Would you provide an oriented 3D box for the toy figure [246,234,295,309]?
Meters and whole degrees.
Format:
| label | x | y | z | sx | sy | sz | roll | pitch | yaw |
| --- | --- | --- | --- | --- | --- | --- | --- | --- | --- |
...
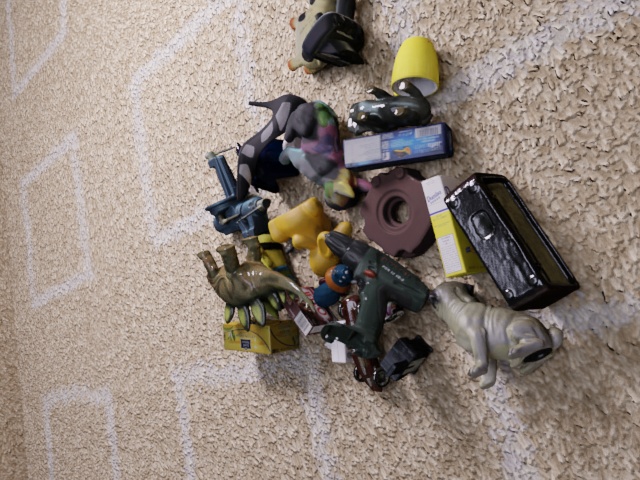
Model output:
| label | x | y | z | sx | sy | sz | roll | pitch | yaw |
| --- | --- | --- | --- | --- | --- | --- | --- | --- | --- |
| toy figure | -0.110 | 0.072 | 1.268 | 0.082 | 0.089 | 0.180 | -45 | 69 | 37 |

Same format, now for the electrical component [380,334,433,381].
| label | x | y | z | sx | sy | sz | roll | pitch | yaw |
| --- | --- | --- | --- | --- | --- | --- | --- | --- | --- |
| electrical component | 0.151 | 0.223 | 1.003 | 0.048 | 0.119 | 0.074 | 46 | 120 | 32 |

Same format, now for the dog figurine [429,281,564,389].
| label | x | y | z | sx | sy | sz | roll | pitch | yaw |
| --- | --- | --- | --- | --- | --- | --- | --- | --- | --- |
| dog figurine | 0.290 | 0.129 | 0.907 | 0.172 | 0.121 | 0.191 | -20 | 53 | 6 |

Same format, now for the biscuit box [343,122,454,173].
| label | x | y | z | sx | sy | sz | roll | pitch | yaw |
| --- | --- | --- | --- | --- | --- | --- | --- | --- | --- |
| biscuit box | 0.148 | -0.173 | 1.021 | 0.203 | 0.063 | 0.059 | -5 | 87 | 25 |

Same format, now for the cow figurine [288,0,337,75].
| label | x | y | z | sx | sy | sz | roll | pitch | yaw |
| --- | --- | --- | --- | --- | --- | --- | --- | --- | --- |
| cow figurine | -0.005 | -0.473 | 1.183 | 0.127 | 0.085 | 0.194 | 4 | 89 | 48 |

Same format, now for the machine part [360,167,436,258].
| label | x | y | z | sx | sy | sz | roll | pitch | yaw |
| --- | --- | --- | --- | --- | --- | --- | --- | --- | --- |
| machine part | 0.158 | -0.053 | 1.046 | 0.180 | 0.056 | 0.179 | 1 | 91 | 42 |

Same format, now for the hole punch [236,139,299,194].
| label | x | y | z | sx | sy | sz | roll | pitch | yaw |
| --- | --- | --- | --- | --- | --- | --- | --- | --- | --- |
| hole punch | -0.123 | -0.181 | 1.267 | 0.092 | 0.115 | 0.142 | -32 | 69 | 28 |

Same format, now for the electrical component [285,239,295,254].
| label | x | y | z | sx | sy | sz | roll | pitch | yaw |
| --- | --- | --- | --- | --- | --- | --- | --- | --- | --- |
| electrical component | -0.057 | -0.013 | 1.260 | 0.094 | 0.021 | 0.063 | -41 | 64 | 33 |

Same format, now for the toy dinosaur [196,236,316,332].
| label | x | y | z | sx | sy | sz | roll | pitch | yaw |
| --- | --- | --- | --- | --- | --- | --- | --- | --- | --- |
| toy dinosaur | -0.157 | 0.095 | 1.187 | 0.472 | 0.105 | 0.198 | -8 | 102 | 59 |

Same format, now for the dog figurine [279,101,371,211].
| label | x | y | z | sx | sy | sz | roll | pitch | yaw |
| --- | --- | --- | --- | --- | --- | --- | --- | --- | --- |
| dog figurine | 0.027 | -0.169 | 1.129 | 0.219 | 0.108 | 0.191 | 40 | 128 | 31 |

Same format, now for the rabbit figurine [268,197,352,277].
| label | x | y | z | sx | sy | sz | roll | pitch | yaw |
| --- | --- | --- | --- | --- | --- | --- | --- | --- | --- |
| rabbit figurine | -0.002 | -0.004 | 1.161 | 0.162 | 0.122 | 0.173 | -16 | 99 | 47 |

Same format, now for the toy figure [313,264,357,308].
| label | x | y | z | sx | sy | sz | roll | pitch | yaw |
| --- | --- | --- | --- | --- | --- | --- | --- | --- | --- |
| toy figure | 0.030 | 0.092 | 1.131 | 0.154 | 0.064 | 0.058 | 125 | 143 | -50 |

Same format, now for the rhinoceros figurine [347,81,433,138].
| label | x | y | z | sx | sy | sz | roll | pitch | yaw |
| --- | --- | --- | --- | --- | --- | --- | --- | --- | --- |
| rhinoceros figurine | 0.127 | -0.246 | 1.043 | 0.190 | 0.112 | 0.073 | 0 | 78 | 44 |

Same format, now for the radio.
| label | x | y | z | sx | sy | sz | roll | pitch | yaw |
| --- | --- | --- | --- | --- | --- | --- | --- | --- | --- |
| radio | 0.304 | -0.001 | 0.863 | 0.073 | 0.131 | 0.230 | -44 | 61 | 34 |

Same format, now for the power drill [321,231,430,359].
| label | x | y | z | sx | sy | sz | roll | pitch | yaw |
| --- | --- | --- | --- | --- | --- | --- | --- | --- | --- |
| power drill | 0.076 | 0.103 | 1.002 | 0.232 | 0.207 | 0.086 | 27 | 140 | 5 |

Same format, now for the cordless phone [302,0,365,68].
| label | x | y | z | sx | sy | sz | roll | pitch | yaw |
| --- | --- | --- | --- | --- | --- | --- | --- | --- | --- |
| cordless phone | 0.037 | -0.458 | 1.101 | 0.089 | 0.146 | 0.184 | 10 | 99 | 34 |

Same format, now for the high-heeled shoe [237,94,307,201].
| label | x | y | z | sx | sy | sz | roll | pitch | yaw |
| --- | --- | --- | --- | --- | --- | --- | --- | --- | --- |
| high-heeled shoe | -0.103 | -0.200 | 1.186 | 0.086 | 0.145 | 0.248 | -138 | 57 | -81 |

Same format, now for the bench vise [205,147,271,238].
| label | x | y | z | sx | sy | sz | roll | pitch | yaw |
| --- | --- | --- | --- | --- | --- | --- | --- | --- | --- |
| bench vise | -0.217 | -0.112 | 1.328 | 0.224 | 0.129 | 0.240 | -17 | 97 | 60 |

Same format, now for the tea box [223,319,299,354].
| label | x | y | z | sx | sy | sz | roll | pitch | yaw |
| --- | --- | --- | --- | --- | --- | --- | --- | --- | --- |
| tea box | -0.142 | 0.227 | 1.282 | 0.170 | 0.098 | 0.068 | -4 | 87 | 40 |

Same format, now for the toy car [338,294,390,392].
| label | x | y | z | sx | sy | sz | roll | pitch | yaw |
| --- | --- | --- | --- | --- | --- | --- | --- | --- | --- |
| toy car | 0.083 | 0.209 | 1.077 | 0.089 | 0.053 | 0.202 | -8 | 95 | 60 |
